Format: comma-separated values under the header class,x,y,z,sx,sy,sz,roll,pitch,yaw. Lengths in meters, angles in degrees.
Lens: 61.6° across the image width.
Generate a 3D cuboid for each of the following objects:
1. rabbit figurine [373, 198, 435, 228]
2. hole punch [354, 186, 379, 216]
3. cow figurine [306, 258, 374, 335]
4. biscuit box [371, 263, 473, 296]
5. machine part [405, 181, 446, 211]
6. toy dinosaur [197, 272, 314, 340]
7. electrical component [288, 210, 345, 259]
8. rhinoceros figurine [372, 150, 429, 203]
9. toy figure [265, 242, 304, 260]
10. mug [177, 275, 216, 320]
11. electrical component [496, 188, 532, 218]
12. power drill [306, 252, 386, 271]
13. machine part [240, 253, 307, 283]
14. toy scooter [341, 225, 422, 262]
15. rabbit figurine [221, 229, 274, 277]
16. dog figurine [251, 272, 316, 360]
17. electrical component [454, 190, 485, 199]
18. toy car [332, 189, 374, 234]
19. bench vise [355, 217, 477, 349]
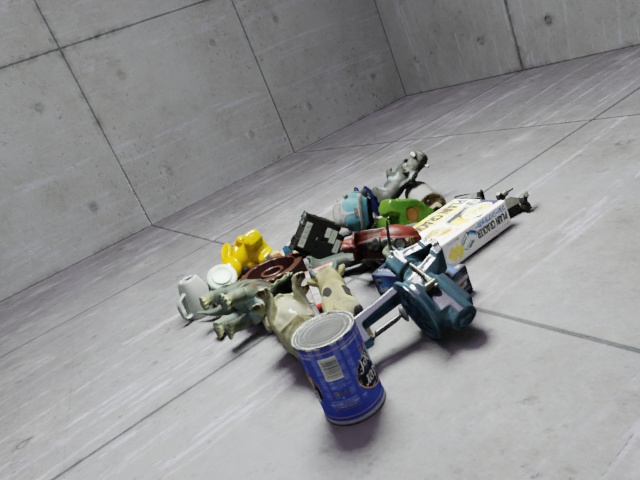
class,x,y,z,sx,sy,sz,roll,pitch,yaw
rabbit figurine,0.202,-0.051,1.367,0.159,0.121,0.170,-24,-1,-24
hole punch,0.146,-0.097,1.576,0.092,0.115,0.142,-10,21,12
cow figurine,0.034,0.120,1.056,0.085,0.127,0.195,-21,20,-3
biscuit box,0.198,0.083,1.072,0.063,0.059,0.203,-36,22,-35
machine part,0.290,-0.112,1.493,0.079,0.079,0.243,-22,18,2
toy dinosaur,-0.160,0.143,1.255,0.192,0.131,0.405,-17,10,-26
electrical component,-0.003,-0.004,1.444,0.114,0.134,0.058,-65,21,8
rhinoceros figurine,0.229,-0.175,1.529,0.190,0.073,0.112,-50,13,2
toy figure,-0.097,0.041,1.556,0.154,0.058,0.064,-25,-21,-3
mug,-0.343,0.154,1.438,0.081,0.107,0.109,-8,21,42
electrical component,0.453,-0.088,1.281,0.078,0.045,0.102,-25,18,-10
power drill,0.072,0.051,1.285,0.207,0.086,0.232,-25,16,4
machine part,-0.121,0.097,1.423,0.179,0.056,0.179,-19,18,6
toy scooter,0.117,0.009,1.138,0.184,0.075,0.135,-6,1,27
rabbit figurine,-0.242,0.051,1.610,0.173,0.121,0.163,-49,32,-15
dog figurine,-0.037,0.179,0.996,0.121,0.190,0.172,-27,-20,-6
electrical component,0.363,-0.084,1.374,0.119,0.047,0.075,-12,20,25
toy car,0.084,-0.074,1.396,0.103,0.109,0.161,-6,5,10
bench vise,0.137,0.103,0.930,0.240,0.128,0.224,-36,57,-9
